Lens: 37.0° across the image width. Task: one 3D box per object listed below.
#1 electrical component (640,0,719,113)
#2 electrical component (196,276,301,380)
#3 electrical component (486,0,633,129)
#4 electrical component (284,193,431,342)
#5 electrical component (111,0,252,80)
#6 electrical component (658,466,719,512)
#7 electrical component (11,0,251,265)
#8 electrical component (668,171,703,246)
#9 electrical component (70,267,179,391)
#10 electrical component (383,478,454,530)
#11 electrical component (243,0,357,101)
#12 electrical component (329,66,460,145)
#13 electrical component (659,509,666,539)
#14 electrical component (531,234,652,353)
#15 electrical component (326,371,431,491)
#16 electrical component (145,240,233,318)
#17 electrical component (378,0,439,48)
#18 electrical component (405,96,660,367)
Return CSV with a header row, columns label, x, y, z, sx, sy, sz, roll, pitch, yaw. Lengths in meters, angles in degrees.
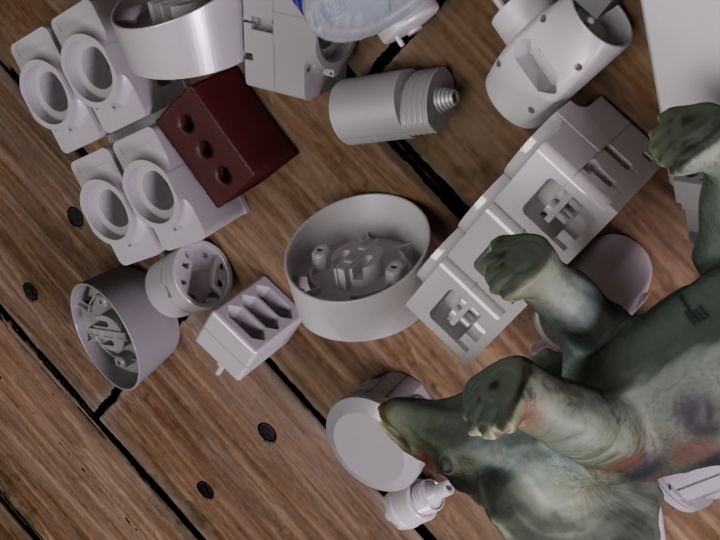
label,x,y,z,sx,sy,sz,roll,pitch,yaw
electrical component,0.197,-0.118,0.542,0.100,0.048,0.099,-1,114,36
electrical component,-0.091,0.055,0.834,0.047,0.066,0.076,43,132,8
electrical component,0.101,-0.133,0.606,0.079,0.043,0.077,57,137,9
electrical component,0.000,0.000,0.720,0.099,0.099,0.064,13,128,30
electrical component,-0.113,-0.167,0.706,0.099,0.099,0.064,13,128,30
electrical component,0.200,0.099,0.642,0.051,0.080,0.080,-34,93,37
electrical component,-0.176,-0.104,0.809,0.105,0.060,0.186,-15,105,40
electrical component,0.201,-0.034,0.581,0.066,0.048,0.055,14,139,38
electrical component,-0.203,0.048,0.911,0.099,0.064,0.099,17,124,27
electrical component,0.048,0.175,0.824,0.061,0.035,0.035,-35,92,40
electrical component,-0.037,-0.160,0.684,0.056,0.050,0.089,18,124,27
electrical component,0.025,-0.104,0.676,0.081,0.043,0.043,-2,114,36
electrical component,0.182,0.151,0.710,0.044,0.044,0.065,12,117,30
electrical component,0.131,0.024,0.649,0.044,0.077,0.079,45,133,6
electrical component,0.019,0.119,0.801,0.080,0.051,0.080,17,124,28
electrical component,-0.136,0.009,0.849,0.047,0.055,0.055,-21,102,45
electrical component,0.015,-0.173,0.647,0.040,0.040,0.078,-30,93,42
electrical component,0.099,-0.024,0.636,0.062,0.089,0.150,44,132,7
